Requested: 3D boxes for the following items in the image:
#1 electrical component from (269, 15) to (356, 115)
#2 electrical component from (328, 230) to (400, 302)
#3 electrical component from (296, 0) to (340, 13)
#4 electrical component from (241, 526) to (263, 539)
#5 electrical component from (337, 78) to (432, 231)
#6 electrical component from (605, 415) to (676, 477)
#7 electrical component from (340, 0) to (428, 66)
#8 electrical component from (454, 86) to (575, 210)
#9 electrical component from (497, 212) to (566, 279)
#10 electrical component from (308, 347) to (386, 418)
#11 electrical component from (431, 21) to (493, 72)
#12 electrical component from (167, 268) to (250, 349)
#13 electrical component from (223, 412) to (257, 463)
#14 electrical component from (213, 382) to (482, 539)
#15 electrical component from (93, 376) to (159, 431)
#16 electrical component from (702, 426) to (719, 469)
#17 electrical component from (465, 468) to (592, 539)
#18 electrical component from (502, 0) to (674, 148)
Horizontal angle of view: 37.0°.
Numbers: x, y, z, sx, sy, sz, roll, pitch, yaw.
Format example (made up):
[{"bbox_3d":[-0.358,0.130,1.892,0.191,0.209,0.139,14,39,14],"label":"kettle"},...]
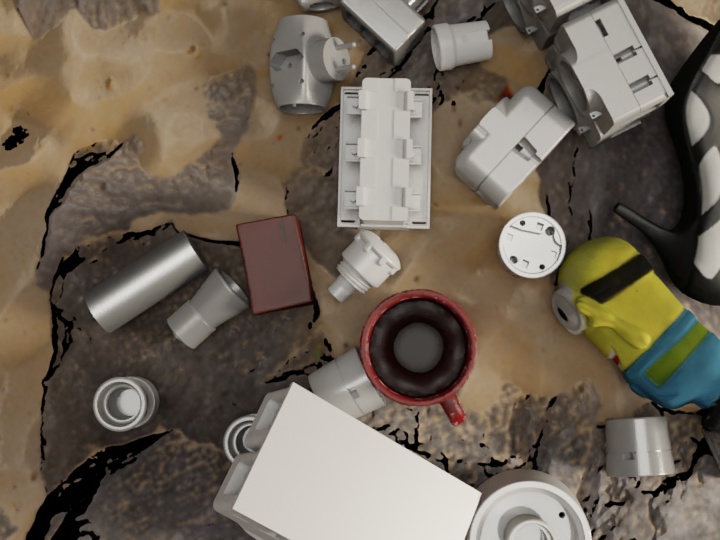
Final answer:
[{"bbox_3d":[-0.035,-0.177,0.918,0.079,0.043,0.077,-3,84,37],"label":"electrical component"},{"bbox_3d":[0.000,0.000,0.914,0.048,0.048,0.062,45,95,5],"label":"electrical component"},{"bbox_3d":[-0.037,-0.259,0.935,0.043,0.043,0.062,-7,85,1],"label":"electrical component"},{"bbox_3d":[-0.070,0.196,0.900,0.043,0.043,0.062,33,85,4],"label":"electrical component"},{"bbox_3d":[0.021,-0.097,0.911,0.079,0.063,0.121,1,86,1],"label":"electrical component"},{"bbox_3d":[0.230,0.145,0.890,0.055,0.055,0.047,-4,82,2],"label":"electrical component"},{"bbox_3d":[0.033,-0.230,0.929,0.066,0.047,0.076,44,88,4],"label":"electrical component"},{"bbox_3d":[0.127,-0.106,0.912,0.059,0.053,0.095,43,88,4],"label":"electrical component"},{"bbox_3d":[0.143,-0.019,0.908,0.055,0.047,0.055,0,85,2],"label":"electrical component"},{"bbox_3d":[-0.012,0.099,0.901,0.047,0.055,0.055,-28,85,3],"label":"electrical component"},{"bbox_3d":[0.088,-0.195,0.929,0.046,0.040,0.040,-10,85,-5],"label":"electrical component"},{"bbox_3d":[-0.132,0.035,0.917,0.065,0.044,0.044,-42,85,3],"label":"electrical component"},{"bbox_3d":[-0.088,0.142,0.899,0.045,0.055,0.045,0,85,2],"label":"electrical component"},{"bbox_3d":[-0.010,0.183,0.853,0.186,0.060,0.105,33,66,-17],"label":"electrical component"},{"bbox_3d":[-0.196,0.112,0.905,0.045,0.055,0.045,0,85,2],"label":"electrical component"},{"bbox_3d":[0.333,0.139,0.880,0.077,0.065,0.047,-24,85,0],"label":"electrical component"},{"bbox_3d":[0.138,0.220,0.883,0.108,0.060,0.108,0,85,2],"label":"electrical component"},{"bbox_3d":[0.177,-0.201,0.893,0.060,0.105,0.186,-27,85,0],"label":"electrical component"}]
